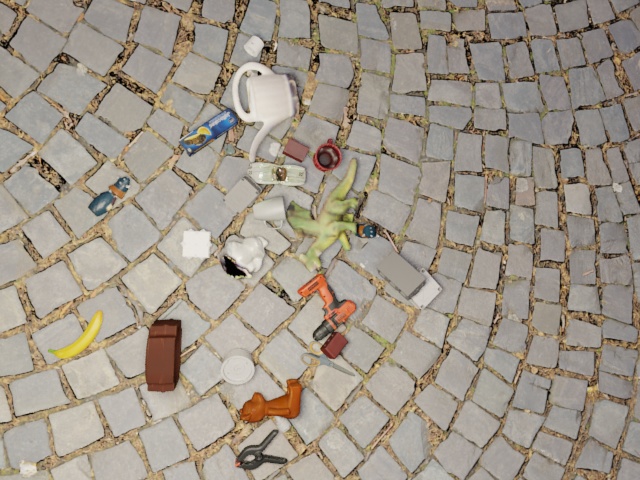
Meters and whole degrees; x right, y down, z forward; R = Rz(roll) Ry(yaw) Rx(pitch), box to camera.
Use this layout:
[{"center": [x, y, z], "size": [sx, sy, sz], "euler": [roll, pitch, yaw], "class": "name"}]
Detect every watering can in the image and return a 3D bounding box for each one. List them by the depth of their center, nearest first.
[{"center": [-0.172, -0.438, 1.734], "size": [0.225, 0.103, 0.350], "euler": [-9, 82, -12], "class": "watering can"}]

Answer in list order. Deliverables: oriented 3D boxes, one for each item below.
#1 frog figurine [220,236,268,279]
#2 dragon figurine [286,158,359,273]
[{"center": [-0.251, 0.048, 1.712], "size": [0.137, 0.120, 0.163], "euler": [30, 46, -1], "class": "frog figurine"}, {"center": [0.005, -0.089, 1.765], "size": [0.243, 0.121, 0.415], "euler": [3, 77, -3], "class": "dragon figurine"}]
